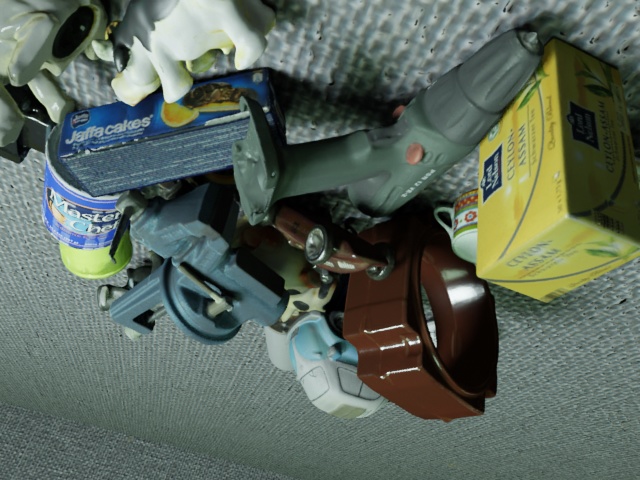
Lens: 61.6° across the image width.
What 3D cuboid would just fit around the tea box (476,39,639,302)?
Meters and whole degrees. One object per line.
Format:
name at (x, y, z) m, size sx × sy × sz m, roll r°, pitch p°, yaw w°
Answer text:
tea box at (0.173, -0.052, 0.403) m, size 0.068 × 0.170 × 0.098 m, roll 19°, pitch 146°, yaw -13°

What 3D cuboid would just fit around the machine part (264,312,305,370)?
machine part at (-0.054, 0.156, 0.897) m, size 0.079 × 0.079 × 0.243 m, roll 10°, pitch 149°, yaw 5°

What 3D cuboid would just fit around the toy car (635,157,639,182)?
toy car at (0.248, -0.022, 0.513) m, size 0.074 × 0.056 × 0.201 m, roll 15°, pitch 161°, yaw 14°

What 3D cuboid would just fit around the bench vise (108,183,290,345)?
bench vise at (-0.163, 0.047, 0.600) m, size 0.241 × 0.129 × 0.223 m, roll -31°, pitch 135°, yaw 30°

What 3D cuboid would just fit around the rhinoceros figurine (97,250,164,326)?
rhinoceros figurine at (-0.241, 0.079, 0.817) m, size 0.190 × 0.112 × 0.073 m, roll -1°, pitch 148°, yaw 8°

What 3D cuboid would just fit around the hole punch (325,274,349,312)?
hole punch at (0.067, 0.094, 0.718) m, size 0.092 × 0.116 × 0.142 m, roll 7°, pitch 145°, yaw 22°

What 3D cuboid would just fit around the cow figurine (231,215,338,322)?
cow figurine at (-0.048, 0.042, 0.711) m, size 0.194 × 0.085 × 0.127 m, roll 36°, pitch 144°, yaw -26°

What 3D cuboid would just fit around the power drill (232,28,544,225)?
power drill at (0.037, -0.084, 0.438) m, size 0.207 × 0.086 × 0.232 m, roll -16°, pitch 163°, yaw -23°

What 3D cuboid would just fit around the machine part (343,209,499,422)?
machine part at (0.123, 0.083, 0.603) m, size 0.087 × 0.201 × 0.201 m, roll -20°, pitch 135°, yaw 38°

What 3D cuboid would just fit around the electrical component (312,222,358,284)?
electrical component at (0.019, 0.009, 0.642) m, size 0.021 × 0.094 × 0.063 m, roll 39°, pitch 115°, yaw -23°

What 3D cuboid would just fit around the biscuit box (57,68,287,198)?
biscuit box at (-0.135, -0.098, 0.500) m, size 0.203 × 0.059 × 0.062 m, roll -11°, pitch 145°, yaw 6°

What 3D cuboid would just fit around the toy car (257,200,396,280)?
toy car at (-0.001, -0.002, 0.567) m, size 0.089 × 0.053 × 0.202 m, roll 18°, pitch -172°, yaw -32°

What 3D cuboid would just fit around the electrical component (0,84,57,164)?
electrical component at (-0.338, -0.143, 0.557) m, size 0.134 × 0.058 × 0.115 m, roll 23°, pitch 149°, yaw -15°

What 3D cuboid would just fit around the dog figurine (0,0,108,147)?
dog figurine at (-0.286, -0.196, 0.433) m, size 0.190 × 0.121 × 0.172 m, roll 39°, pitch 109°, yaw -8°

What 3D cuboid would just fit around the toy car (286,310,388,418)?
toy car at (0.032, 0.157, 0.638) m, size 0.161 × 0.103 × 0.109 m, roll 26°, pitch 142°, yaw -13°

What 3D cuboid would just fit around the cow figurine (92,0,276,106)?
cow figurine at (-0.125, -0.167, 0.429) m, size 0.167 × 0.068 × 0.098 m, roll -13°, pitch 134°, yaw 30°

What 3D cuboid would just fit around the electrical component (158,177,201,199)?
electrical component at (-0.145, -0.055, 0.616) m, size 0.045 × 0.078 × 0.102 m, roll -37°, pitch 126°, yaw 7°
